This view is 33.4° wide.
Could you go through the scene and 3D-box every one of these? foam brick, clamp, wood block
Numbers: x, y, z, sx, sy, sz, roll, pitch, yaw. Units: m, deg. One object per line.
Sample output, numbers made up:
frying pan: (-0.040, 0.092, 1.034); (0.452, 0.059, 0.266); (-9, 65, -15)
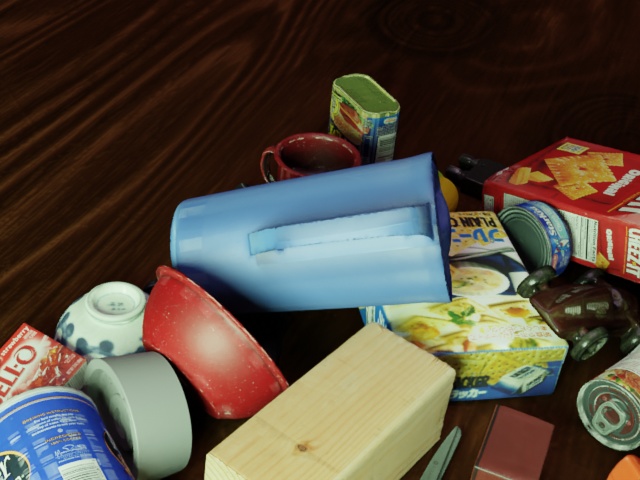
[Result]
foam brick: (0.156, 0.185, 0.875); (0.051, 0.053, 0.078); (17, 39, 14)
clamp: (-0.044, 0.049, 1.044); (0.209, 0.036, 0.165); (-28, 49, -34)
wood block: (0.010, 0.164, 0.851); (0.091, 0.090, 0.205); (29, 42, 27)

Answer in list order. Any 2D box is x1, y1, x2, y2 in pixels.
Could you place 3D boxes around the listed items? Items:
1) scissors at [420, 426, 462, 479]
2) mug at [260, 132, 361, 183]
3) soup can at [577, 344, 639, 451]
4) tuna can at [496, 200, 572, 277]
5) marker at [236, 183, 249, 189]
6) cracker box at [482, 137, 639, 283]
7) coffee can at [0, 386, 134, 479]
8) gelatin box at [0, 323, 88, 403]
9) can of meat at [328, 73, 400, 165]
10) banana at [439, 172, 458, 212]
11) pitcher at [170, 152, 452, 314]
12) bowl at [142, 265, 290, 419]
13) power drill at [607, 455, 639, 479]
scissors: (0.088, 0.224, 0.843); (0.096, 0.016, 0.201); (32, 44, 29)
mug: (-0.016, -0.063, 1.161); (0.117, 0.081, 0.093); (23, 40, 22)
soup can: (0.286, 0.134, 0.950); (0.102, 0.068, 0.069); (-26, 47, -37)
tuna can: (0.218, 0.003, 1.102); (0.033, 0.086, 0.086); (-17, 42, -31)
marker: (-0.062, -0.025, 1.157); (0.020, 0.020, 0.121); (-14, 40, -25)
cracker box: (0.307, -0.039, 1.147); (0.163, 0.072, 0.214); (-26, 32, -36)
coffee can: (-0.185, 0.190, 0.777); (0.102, 0.103, 0.140); (-16, 42, -27)
gelatin box: (-0.248, 0.123, 0.899); (0.073, 0.030, 0.089); (25, 59, 23)
can of meat: (0.051, -0.139, 1.272); (0.057, 0.084, 0.102); (-14, 41, -25)
banana: (0.093, -0.027, 1.170); (0.070, 0.037, 0.197); (14, 31, 43)
pitcher: (-0.006, 0.001, 0.942); (0.243, 0.149, 0.145); (-7, 42, 9)
bowl: (-0.098, 0.098, 0.893); (0.162, 0.162, 0.055); (34, 69, 32)
power drill: (0.314, 0.218, 0.816); (0.187, 0.057, 0.184); (12, 27, -15)
